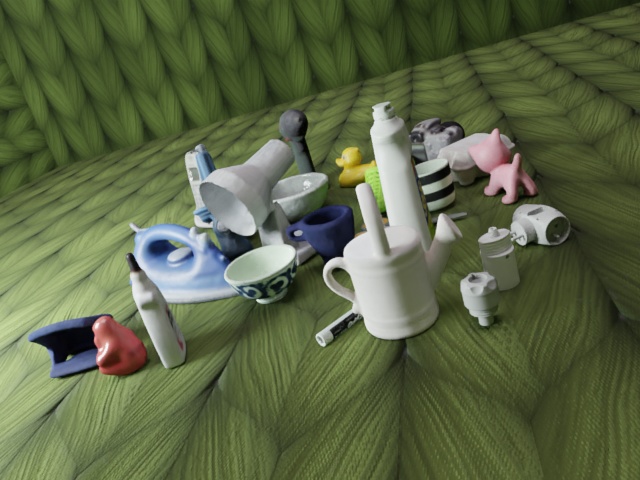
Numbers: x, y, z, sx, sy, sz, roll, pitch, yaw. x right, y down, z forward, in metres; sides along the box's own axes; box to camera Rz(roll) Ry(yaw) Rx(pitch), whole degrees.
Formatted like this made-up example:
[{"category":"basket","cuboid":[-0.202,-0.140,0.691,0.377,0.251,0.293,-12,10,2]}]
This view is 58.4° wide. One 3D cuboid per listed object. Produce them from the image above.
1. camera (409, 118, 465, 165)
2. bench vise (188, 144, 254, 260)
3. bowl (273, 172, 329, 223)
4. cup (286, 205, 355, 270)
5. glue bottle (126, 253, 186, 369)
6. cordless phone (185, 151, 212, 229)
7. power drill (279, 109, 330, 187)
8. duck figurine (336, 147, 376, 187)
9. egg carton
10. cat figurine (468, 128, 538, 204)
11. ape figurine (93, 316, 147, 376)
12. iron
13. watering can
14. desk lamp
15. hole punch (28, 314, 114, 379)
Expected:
[{"category":"camera","cuboid":[0.281,-0.233,1.311,0.137,0.101,0.142,-32,26,-33]},{"category":"bench vise","cuboid":[-0.193,-0.083,1.155,0.122,0.220,0.206,-27,23,-21]},{"category":"bowl","cuboid":[-0.054,-0.083,1.247,0.167,0.075,0.167,-15,21,7]},{"category":"cup","cuboid":[0.009,0.003,0.957,0.117,0.095,0.091,-14,22,11]},{"category":"glue bottle","cuboid":[-0.239,0.096,0.819,0.037,0.173,0.078,-22,22,-10]},{"category":"cordless phone","cuboid":[-0.250,-0.120,1.340,0.147,0.185,0.094,-1,27,37]},{"category":"power drill","cuboid":[-0.044,-0.219,1.386,0.075,0.209,0.229,-20,22,-6]},{"category":"duck figurine","cuboid":[0.086,-0.178,1.352,0.104,0.086,0.077,-9,23,22]},{"category":"egg carton","cuboid":[0.316,-0.169,1.171,0.150,0.069,0.107,-26,23,-20]},{"category":"cat figurine","cuboid":[0.322,-0.138,1.023,0.067,0.118,0.127,-22,22,-10]},{"category":"ape figurine","cuboid":[-0.302,0.152,0.843,0.076,0.092,0.078,-4,25,32]},{"category":"iron","cuboid":[-0.243,0.028,1.031,0.257,0.142,0.119,-2,27,35]},{"category":"watering can","cuboid":[0.089,0.016,0.726,0.173,0.194,0.100,-23,22,-11]},{"category":"desk lamp","cuboid":[-0.090,-0.058,1.020,0.117,0.214,0.204,5,31,45]},{"category":"hole punch","cuboid":[-0.390,0.152,0.913,0.108,0.091,0.101,-17,21,4]}]
